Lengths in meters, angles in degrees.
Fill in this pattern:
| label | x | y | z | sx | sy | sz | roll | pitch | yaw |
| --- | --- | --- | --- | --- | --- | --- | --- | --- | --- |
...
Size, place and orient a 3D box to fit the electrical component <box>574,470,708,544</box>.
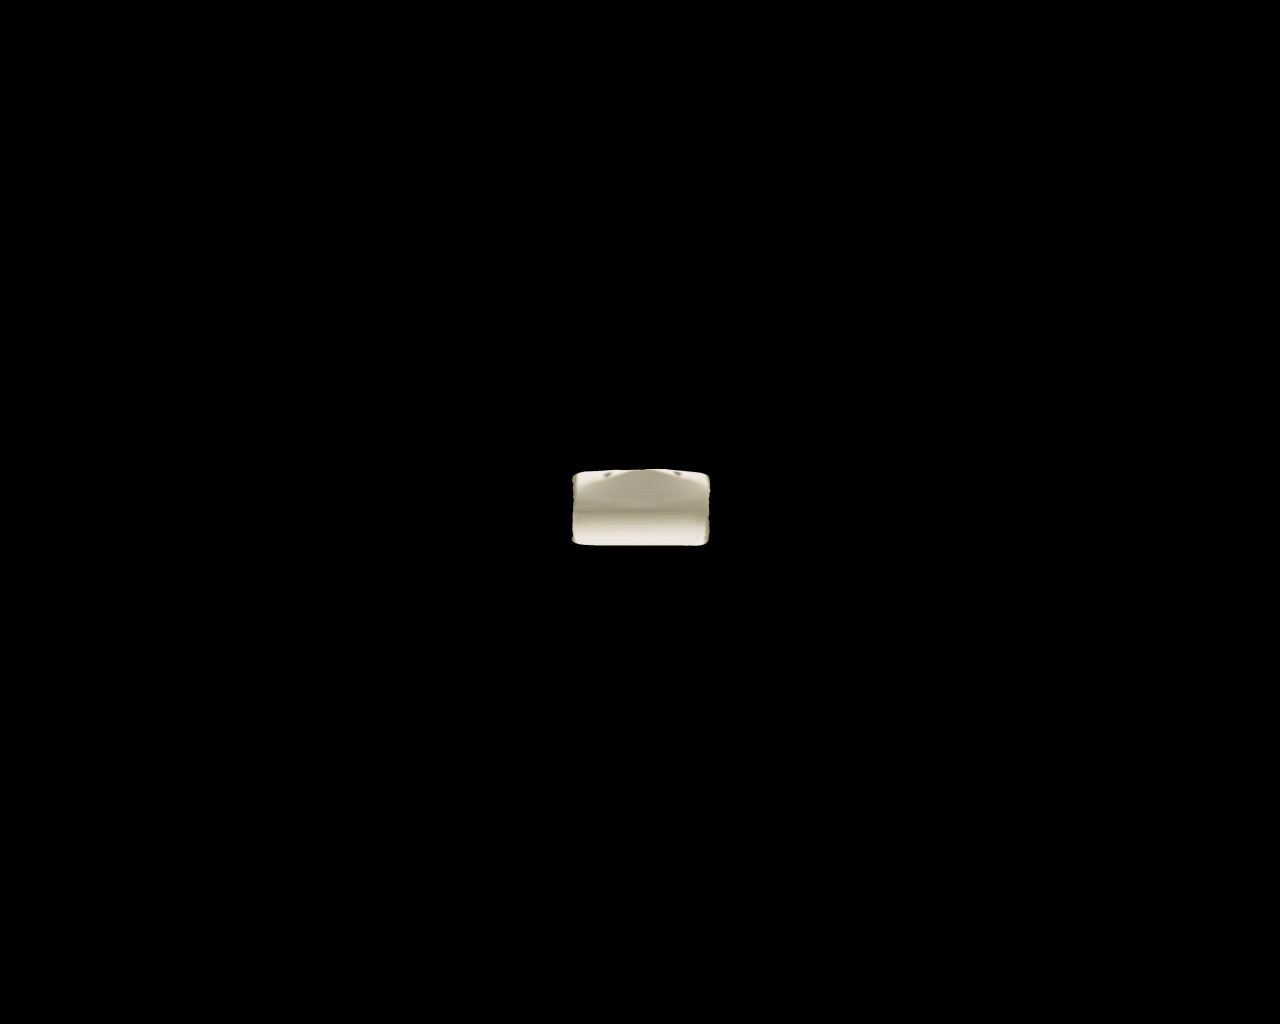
| label | x | y | z | sx | sy | sz | roll | pitch | yaw |
| --- | --- | --- | --- | --- | --- | --- | --- | --- | --- |
| electrical component | 0.001 | -0.003 | 0.650 | 0.077 | 0.043 | 0.079 | 0 | 0 | 0 |
